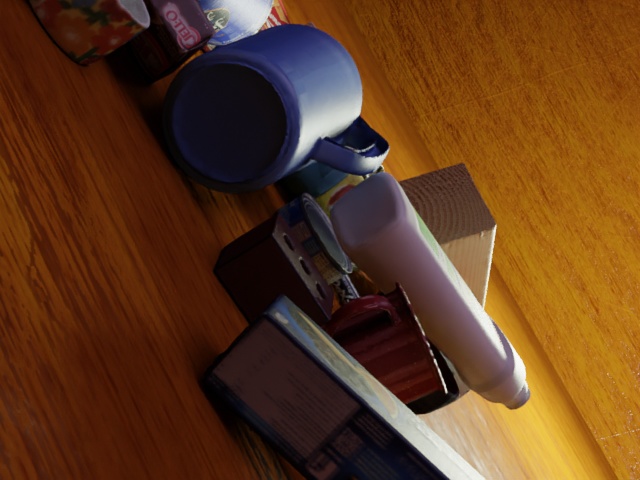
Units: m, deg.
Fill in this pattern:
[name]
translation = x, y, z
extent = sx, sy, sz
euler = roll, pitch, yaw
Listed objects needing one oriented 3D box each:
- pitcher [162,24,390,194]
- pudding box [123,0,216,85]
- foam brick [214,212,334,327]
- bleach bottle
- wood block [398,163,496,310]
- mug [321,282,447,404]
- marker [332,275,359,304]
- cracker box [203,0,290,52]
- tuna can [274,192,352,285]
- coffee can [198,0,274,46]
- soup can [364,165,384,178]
[pitcher]
translation = -0.036, -0.105, 0.888
extent = 0.242, 0.149, 0.145
euler = -52, 128, -74
[pudding box]
translation = -0.134, -0.181, 0.802
extent = 0.113, 0.039, 0.090
euler = 59, -26, -6
[foam brick]
translation = -0.031, 0.031, 0.767
extent = 0.078, 0.051, 0.053
euler = 56, 13, -14
[bleach bottle]
translation = 0.110, 0.059, 0.942
extent = 0.250, 0.068, 0.102
euler = 49, 12, -28
[wood block]
translation = 0.125, 0.023, 1.152
extent = 0.206, 0.090, 0.090
euler = 85, -14, -56
[mug]
translation = 0.038, 0.083, 0.801
extent = 0.117, 0.081, 0.093
euler = 66, 1, -51
[marker]
translation = 0.026, 0.051, 1.032
extent = 0.121, 0.020, 0.020
euler = 60, 12, 7
[cracker box]
translation = -0.086, -0.252, 1.188
extent = 0.164, 0.072, 0.214
euler = 45, 19, -48
[tuna can]
translation = -0.006, 0.001, 0.984
extent = 0.086, 0.034, 0.086
euler = 55, 13, -19
[coffee can]
translation = -0.113, -0.247, 0.995
extent = 0.103, 0.103, 0.140
euler = 62, 12, 12
[soup can]
translation = 0.028, -0.113, 1.327
extent = 0.068, 0.068, 0.102
euler = 38, 24, -60
